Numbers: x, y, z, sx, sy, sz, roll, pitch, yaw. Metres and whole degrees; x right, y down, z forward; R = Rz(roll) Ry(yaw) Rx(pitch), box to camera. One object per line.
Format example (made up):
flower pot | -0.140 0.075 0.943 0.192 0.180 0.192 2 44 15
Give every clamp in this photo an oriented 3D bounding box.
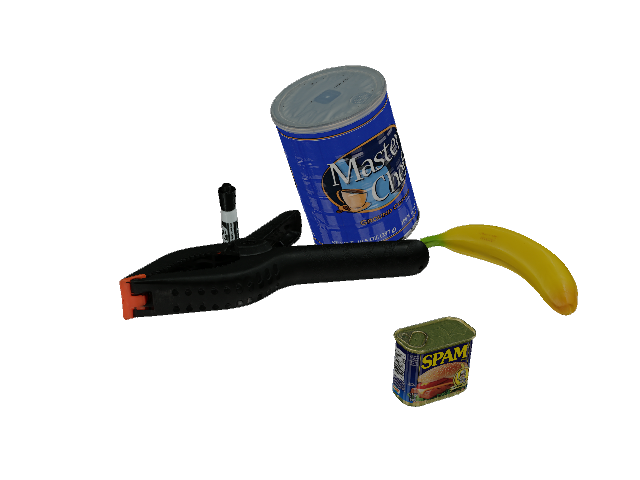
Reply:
clamp | -0.039 0.018 0.750 0.209 0.036 0.165 -17 19 -41

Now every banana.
banana | 0.187 0.022 1.041 0.069 0.037 0.198 -38 36 -22

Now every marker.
marker | -0.096 -0.007 1.140 0.020 0.121 0.020 -2 33 1

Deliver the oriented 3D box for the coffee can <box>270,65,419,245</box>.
coffee can | 0.024 -0.070 0.951 0.103 0.140 0.103 -13 34 9

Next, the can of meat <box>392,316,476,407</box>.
can of meat | 0.139 0.151 1.327 0.101 0.084 0.058 -12 29 -27
